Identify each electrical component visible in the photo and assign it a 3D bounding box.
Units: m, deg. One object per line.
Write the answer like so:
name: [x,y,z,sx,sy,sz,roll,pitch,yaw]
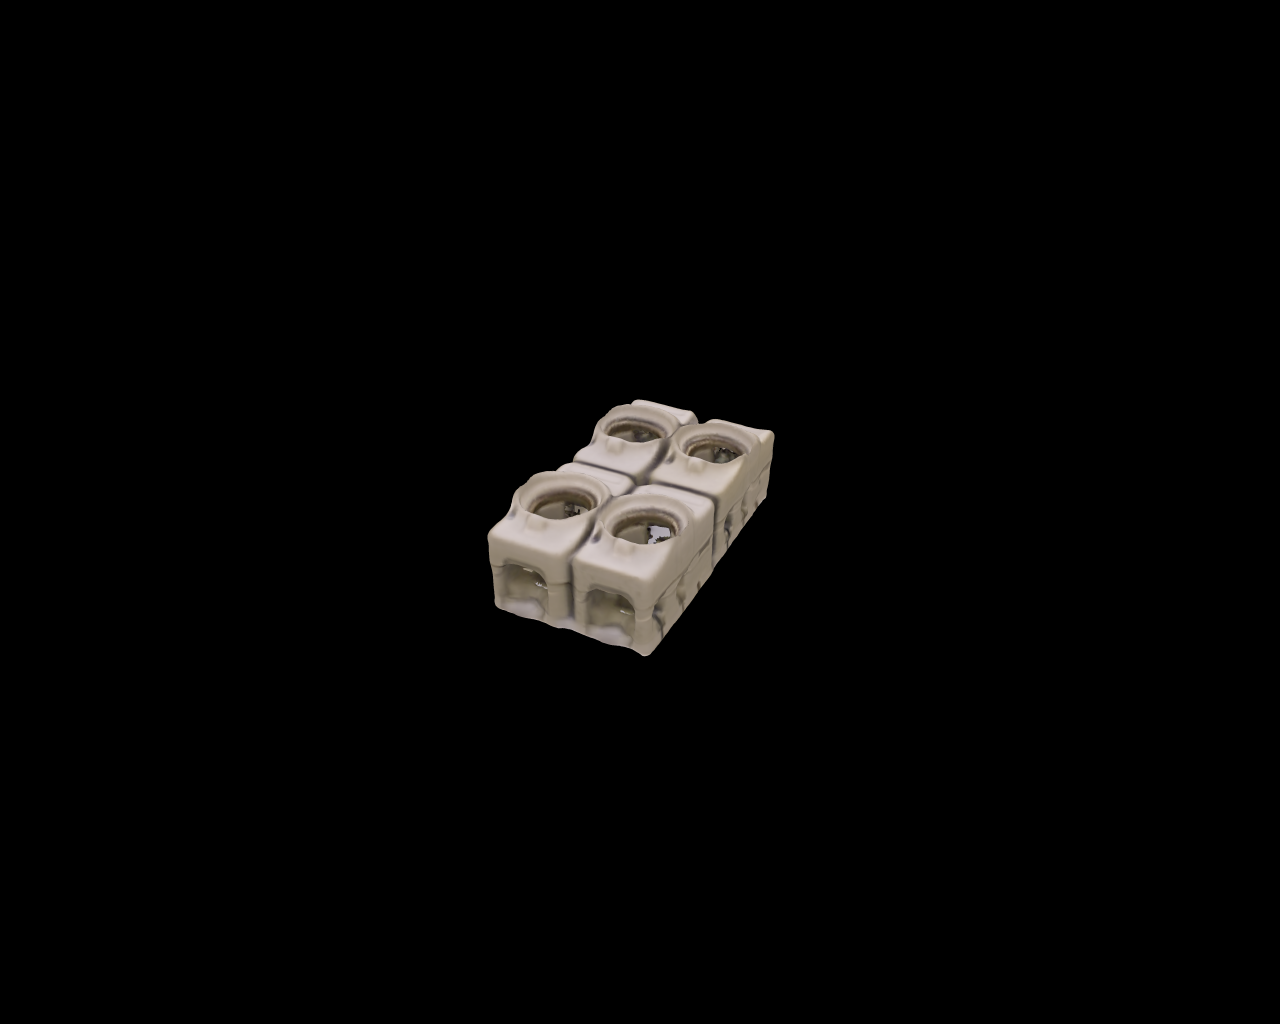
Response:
electrical component: [0.001,-0.003,0.650,0.105,0.060,0.186,16,37,22]
